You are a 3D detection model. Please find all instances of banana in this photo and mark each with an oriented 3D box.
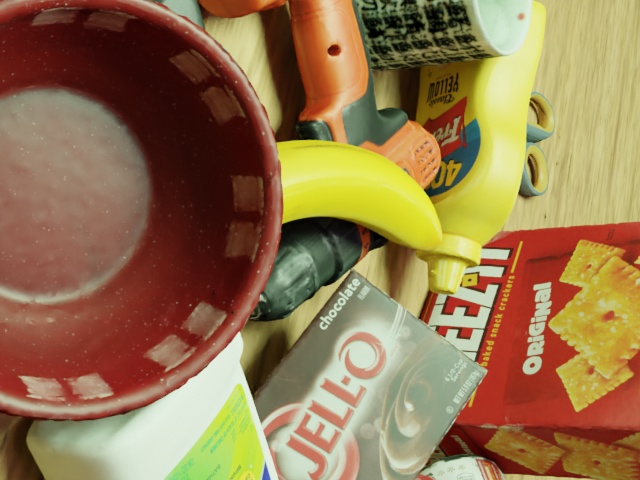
[{"bbox_3d":[-0.003,-0.016,0.522,0.197,0.037,0.070,-11,119,-44],"label":"banana"}]

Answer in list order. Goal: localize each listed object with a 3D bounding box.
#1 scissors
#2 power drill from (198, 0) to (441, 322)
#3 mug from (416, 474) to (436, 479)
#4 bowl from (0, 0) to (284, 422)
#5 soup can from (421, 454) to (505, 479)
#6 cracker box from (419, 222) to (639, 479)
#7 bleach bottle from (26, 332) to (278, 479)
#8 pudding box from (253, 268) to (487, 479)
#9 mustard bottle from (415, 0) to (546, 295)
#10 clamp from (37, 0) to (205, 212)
[{"bbox_3d":[0.142,-0.076,0.837,0.201,0.016,0.096,-14,100,-55],"label":"scissors"},{"bbox_3d":[-0.010,-0.071,0.577,0.184,0.057,0.187,-44,126,-44],"label":"power drill"},{"bbox_3d":[0.020,0.170,0.589,0.117,0.093,0.081,17,66,-24],"label":"mug"},{"bbox_3d":[-0.097,-0.015,0.413,0.161,0.055,0.162,-5,101,-30],"label":"bowl"},{"bbox_3d":[0.094,0.189,0.641,0.068,0.068,0.102,52,13,-41],"label":"soup can"},{"bbox_3d":[0.166,0.067,0.687,0.072,0.214,0.164,55,46,-36],"label":"cracker box"},{"bbox_3d":[-0.045,0.162,0.506,0.102,0.068,0.251,-49,129,-44],"label":"bleach bottle"},{"bbox_3d":[0.017,0.086,0.552,0.090,0.039,0.113,37,71,1],"label":"pudding box"},{"bbox_3d":[0.094,-0.059,0.692,0.058,0.096,0.191,16,77,-29],"label":"mustard bottle"},{"bbox_3d":[-0.095,-0.119,0.455,0.164,0.036,0.210,11,87,-39],"label":"clamp"}]
